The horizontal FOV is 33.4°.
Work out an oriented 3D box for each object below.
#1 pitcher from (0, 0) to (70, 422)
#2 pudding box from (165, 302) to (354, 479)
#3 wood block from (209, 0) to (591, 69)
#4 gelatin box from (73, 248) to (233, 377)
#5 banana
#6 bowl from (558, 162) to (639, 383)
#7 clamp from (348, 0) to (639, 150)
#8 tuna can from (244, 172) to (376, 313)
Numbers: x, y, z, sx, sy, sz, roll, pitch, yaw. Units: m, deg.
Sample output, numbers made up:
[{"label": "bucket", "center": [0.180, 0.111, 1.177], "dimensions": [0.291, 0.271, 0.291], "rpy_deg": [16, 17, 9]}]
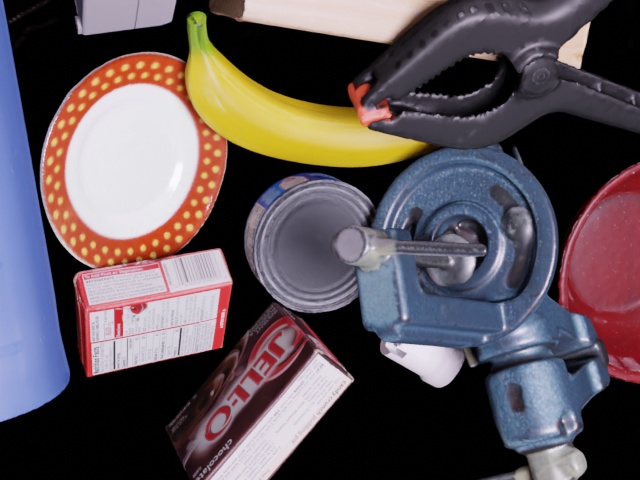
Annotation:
[{"label": "pitcher", "center": [-0.214, -0.026, 0.544], "dimensions": [0.144, 0.149, 0.243], "rpy_deg": [-8, 103, -17]}, {"label": "pudding box", "center": [-0.040, 0.102, 0.660], "dimensions": [0.039, 0.090, 0.113], "rpy_deg": [38, 90, -24]}, {"label": "wood block", "center": [0.049, -0.159, 0.622], "dimensions": [0.205, 0.091, 0.090], "rpy_deg": [5, 103, -20]}, {"label": "gelatin box", "center": [-0.100, 0.043, 0.637], "dimensions": [0.089, 0.030, 0.073], "rpy_deg": [-10, 145, -18]}, {"label": "banana", "center": [-0.004, -0.075, 0.644], "dimensions": [0.197, 0.037, 0.070], "rpy_deg": [14, 139, -30]}, {"label": "bowl", "center": [0.225, 0.015, 0.744], "dimensions": [0.162, 0.055, 0.162], "rpy_deg": [-4, 105, -17]}, {"label": "clamp", "center": [0.119, -0.108, 0.581], "dimensions": [0.210, 0.036, 0.164], "rpy_deg": [-10, 131, -7]}, {"label": "tuna can", "center": [-0.004, 0.001, 0.676], "dimensions": [0.086, 0.034, 0.086], "rpy_deg": [-4, 105, -17]}]
